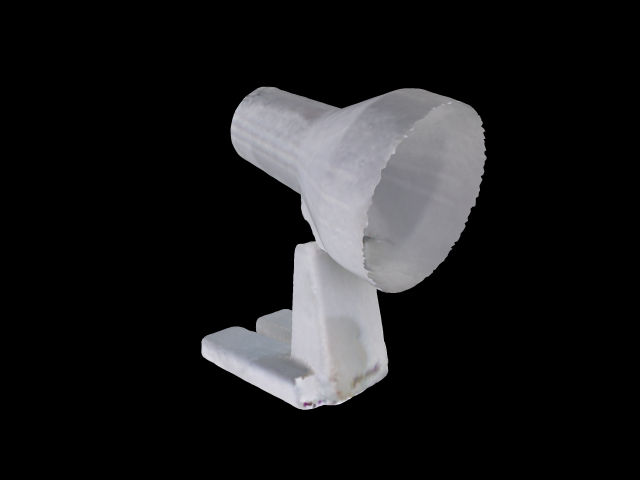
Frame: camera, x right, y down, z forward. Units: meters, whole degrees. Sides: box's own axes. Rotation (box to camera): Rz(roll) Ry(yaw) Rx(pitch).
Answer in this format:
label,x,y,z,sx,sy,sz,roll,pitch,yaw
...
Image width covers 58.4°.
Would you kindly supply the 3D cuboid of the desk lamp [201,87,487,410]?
label,x,y,z,sx,sy,sz,roll,pitch,yaw
desk lamp,0.004,0.001,0.400,0.202,0.213,0.118,11,17,42
